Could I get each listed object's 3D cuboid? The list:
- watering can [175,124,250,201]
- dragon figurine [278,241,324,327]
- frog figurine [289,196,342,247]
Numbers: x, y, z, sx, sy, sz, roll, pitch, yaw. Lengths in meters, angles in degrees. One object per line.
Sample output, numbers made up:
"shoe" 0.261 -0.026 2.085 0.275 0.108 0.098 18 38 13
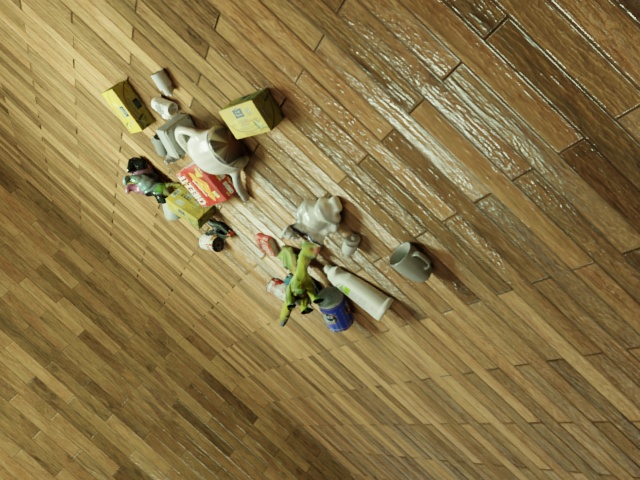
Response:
"watering can" -0.303 -0.248 1.634 0.343 0.106 0.223 42 152 -29
"dragon figurine" -0.095 0.135 1.836 0.402 0.122 0.247 -46 51 48
"frog figurine" 0.005 -0.077 1.522 0.138 0.123 0.157 42 114 15
